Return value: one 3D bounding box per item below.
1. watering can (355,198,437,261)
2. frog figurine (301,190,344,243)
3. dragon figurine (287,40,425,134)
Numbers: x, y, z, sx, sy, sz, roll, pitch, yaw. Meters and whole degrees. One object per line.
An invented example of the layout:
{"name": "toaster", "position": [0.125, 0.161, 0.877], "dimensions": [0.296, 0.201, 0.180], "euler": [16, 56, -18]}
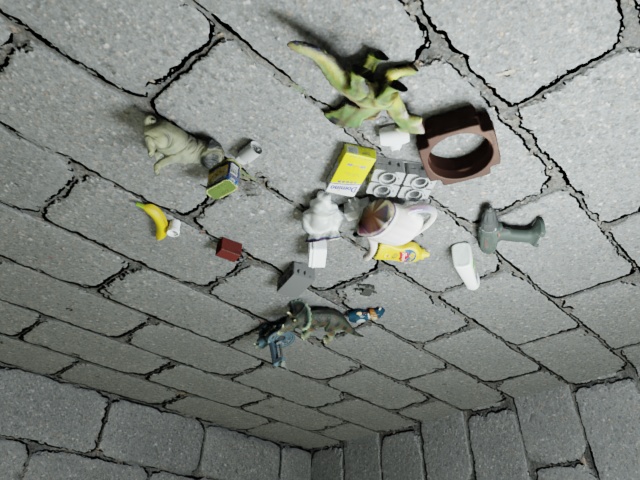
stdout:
{"name": "watering can", "position": [0.200, -0.026, 1.606], "dimensions": [0.223, 0.106, 0.342], "euler": [17, 141, -39]}
{"name": "frog figurine", "position": [0.005, -0.082, 1.621], "dimensions": [0.137, 0.124, 0.157], "euler": [0, 107, 25]}
{"name": "dragon figurine", "position": [0.087, -0.346, 1.254], "dimensions": [0.409, 0.125, 0.238], "euler": [14, 149, -15]}
